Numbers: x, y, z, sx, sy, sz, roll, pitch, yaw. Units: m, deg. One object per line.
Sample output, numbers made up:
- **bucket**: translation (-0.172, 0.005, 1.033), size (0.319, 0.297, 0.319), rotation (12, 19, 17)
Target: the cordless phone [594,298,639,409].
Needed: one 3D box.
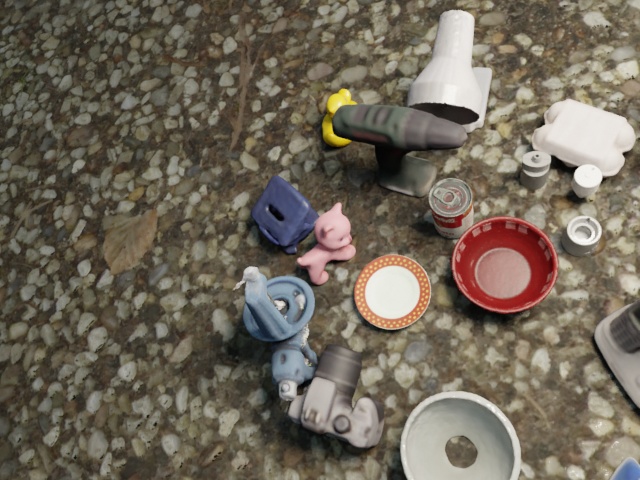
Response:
- **cordless phone**: translation (0.450, 0.147, 0.764), size (0.094, 0.185, 0.147), rotation (-28, 64, 4)

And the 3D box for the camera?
- **camera**: translation (0.032, 0.238, 0.892), size (0.142, 0.101, 0.137), rotation (13, 73, 20)

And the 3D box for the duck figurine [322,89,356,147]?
- **duck figurine**: translation (0.035, -0.236, 1.085), size (0.077, 0.086, 0.105), rotation (18, 75, 21)

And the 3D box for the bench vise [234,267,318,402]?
- **bench vise**: translation (-0.056, 0.133, 0.892), size (0.121, 0.220, 0.207), rotation (-29, 64, 4)

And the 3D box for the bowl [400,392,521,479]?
- **bowl**: translation (0.203, 0.309, 0.831), size (0.167, 0.075, 0.167), rotation (-5, 68, 14)

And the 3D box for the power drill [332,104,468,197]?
- **power drill**: translation (0.138, -0.154, 0.956), size (0.229, 0.209, 0.076), rotation (18, 75, 21)

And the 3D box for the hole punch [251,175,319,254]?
- **hole punch**: translation (-0.067, -0.045, 1.036), size (0.101, 0.091, 0.108), rotation (-46, 65, -5)

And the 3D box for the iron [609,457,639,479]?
- **iron**: translation (0.395, 0.402, 0.703), size (0.118, 0.142, 0.258), rotation (3, 70, 17)

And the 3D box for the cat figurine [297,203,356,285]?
- **cat figurine**: translation (0.009, 0.004, 0.981), size (0.128, 0.118, 0.067), rotation (-44, 64, -4)

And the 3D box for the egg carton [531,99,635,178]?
- **egg carton**: translation (0.438, -0.169, 0.956), size (0.150, 0.069, 0.107), rotation (27, 78, 23)

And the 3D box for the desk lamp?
- **desk lamp**: translation (0.224, -0.266, 0.973), size (0.117, 0.214, 0.203), rotation (8, 72, 19)
